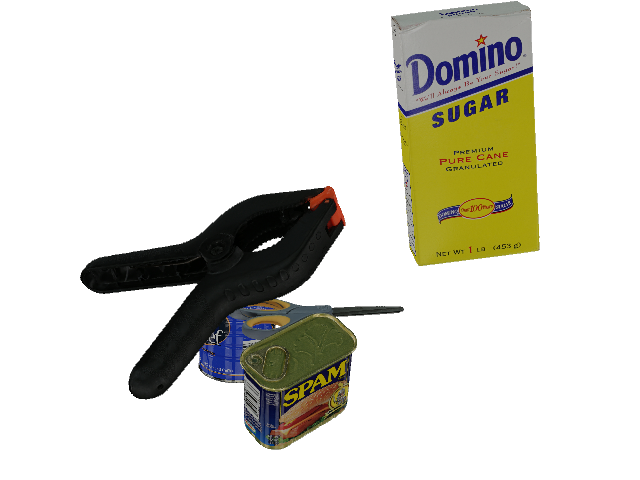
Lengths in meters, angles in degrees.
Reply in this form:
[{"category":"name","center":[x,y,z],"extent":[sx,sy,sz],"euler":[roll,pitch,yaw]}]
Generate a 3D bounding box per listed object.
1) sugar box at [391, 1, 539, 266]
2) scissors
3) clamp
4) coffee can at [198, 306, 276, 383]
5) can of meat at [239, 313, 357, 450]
[{"category":"sugar box","center":[0.104,-0.075,0.758],"extent":[0.093,0.176,0.048],"euler":[-8,22,-2]},{"category":"scissors","center":[-0.005,0.089,1.194],"extent":[0.201,0.016,0.096],"euler":[4,22,0]},{"category":"clamp","center":[-0.060,0.025,0.650],"extent":[0.171,0.120,0.039],"euler":[-25,-40,1]},{"category":"coffee can","center":[-0.108,0.100,1.391],"extent":[0.103,0.140,0.103],"euler":[2,20,-1]},{"category":"can of meat","center":[-0.020,0.125,0.936],"extent":[0.101,0.084,0.057],"euler":[-25,48,-30]}]
